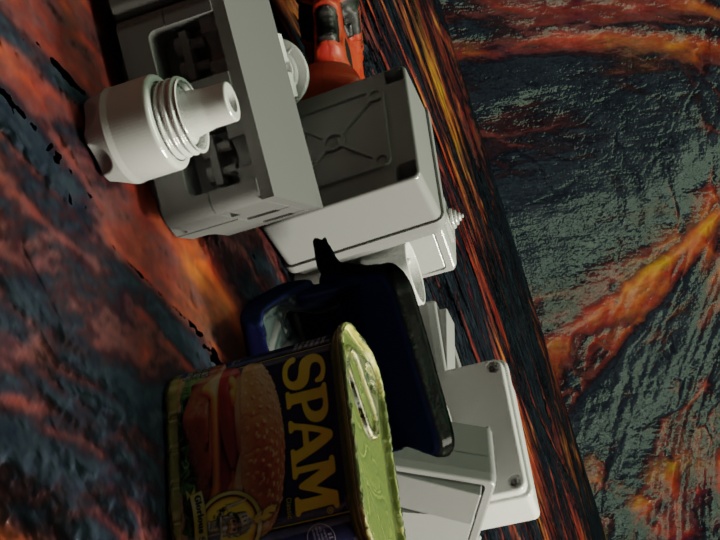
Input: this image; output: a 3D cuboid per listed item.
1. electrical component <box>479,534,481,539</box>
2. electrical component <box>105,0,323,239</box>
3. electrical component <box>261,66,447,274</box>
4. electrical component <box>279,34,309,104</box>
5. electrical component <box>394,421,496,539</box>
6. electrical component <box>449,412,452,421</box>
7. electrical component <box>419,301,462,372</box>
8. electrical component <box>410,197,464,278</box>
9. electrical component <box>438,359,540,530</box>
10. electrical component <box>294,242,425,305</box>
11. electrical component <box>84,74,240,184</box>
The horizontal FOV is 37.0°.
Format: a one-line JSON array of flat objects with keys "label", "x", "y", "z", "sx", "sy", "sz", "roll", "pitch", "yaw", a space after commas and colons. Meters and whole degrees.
[{"label": "electrical component", "x": 0.064, "y": 0.221, "z": 0.756, "sx": 0.079, "sy": 0.043, "sz": 0.077, "roll": -43, "pitch": 127, "yaw": -30}, {"label": "electrical component", "x": -0.076, "y": -0.096, "z": 0.531, "sx": 0.089, "sy": 0.062, "sz": 0.150, "roll": 2, "pitch": 73, "yaw": -77}, {"label": "electrical component", "x": -0.007, "y": -0.065, "z": 0.697, "sx": 0.056, "sy": 0.109, "sz": 0.108, "roll": 58, "pitch": 20, "yaw": -46}, {"label": "electrical component", "x": -0.061, "y": -0.124, "z": 0.677, "sx": 0.055, "sy": 0.048, "sz": 0.066, "roll": -16, "pitch": 91, "yaw": -70}, {"label": "electrical component", "x": 0.033, "y": 0.133, "z": 0.679, "sx": 0.061, "sy": 0.096, "sz": 0.061, "roll": -85, "pitch": -174, "yaw": -59}, {"label": "electrical component", "x": 0.029, "y": 0.114, "z": 0.734, "sx": 0.044, "sy": 0.065, "sz": 0.044, "roll": -16, "pitch": 90, "yaw": -78}, {"label": "electrical component", "x": 0.055, "y": 0.083, "z": 0.900, "sx": 0.061, "sy": 0.061, "sz": 0.096, "roll": 60, "pitch": 19, "yaw": -50}, {"label": "electrical component", "x": 0.039, "y": -0.027, "z": 0.880, "sx": 0.061, "sy": 0.096, "sz": 0.061, "roll": -83, "pitch": 155, "yaw": -60}, {"label": "electrical component", "x": 0.065, "y": 0.131, "z": 0.775, "sx": 0.056, "sy": 0.109, "sz": 0.108, "roll": 62, "pitch": 17, "yaw": -53}, {"label": "electrical component", "x": 0.000, "y": 0.000, "z": 0.718, "sx": 0.079, "sy": 0.077, "sz": 0.043, "roll": -90, "pitch": 160, "yaw": -51}, {"label": "electrical component", "x": -0.083, "y": -0.063, "z": 0.460, "sx": 0.043, "sy": 0.062, "sz": 0.043, "roll": -16, "pitch": 90, "yaw": -78}]
